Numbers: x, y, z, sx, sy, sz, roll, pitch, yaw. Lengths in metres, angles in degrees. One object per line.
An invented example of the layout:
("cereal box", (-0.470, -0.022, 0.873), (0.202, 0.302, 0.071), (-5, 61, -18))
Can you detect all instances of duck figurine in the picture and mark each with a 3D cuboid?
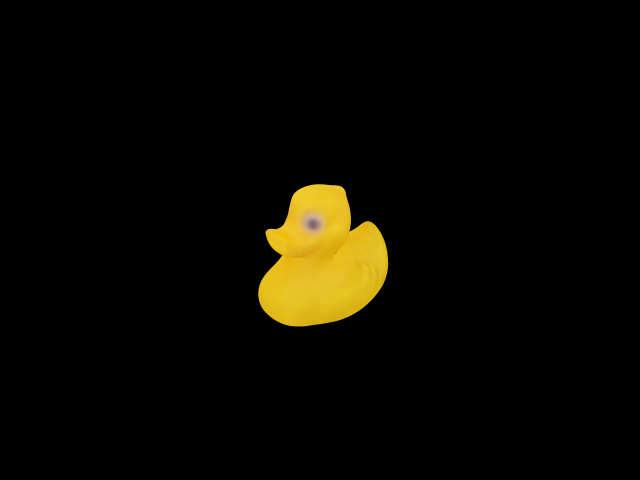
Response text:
("duck figurine", (0.004, 0.001, 0.400), (0.105, 0.086, 0.077), (-22, 36, -33))
